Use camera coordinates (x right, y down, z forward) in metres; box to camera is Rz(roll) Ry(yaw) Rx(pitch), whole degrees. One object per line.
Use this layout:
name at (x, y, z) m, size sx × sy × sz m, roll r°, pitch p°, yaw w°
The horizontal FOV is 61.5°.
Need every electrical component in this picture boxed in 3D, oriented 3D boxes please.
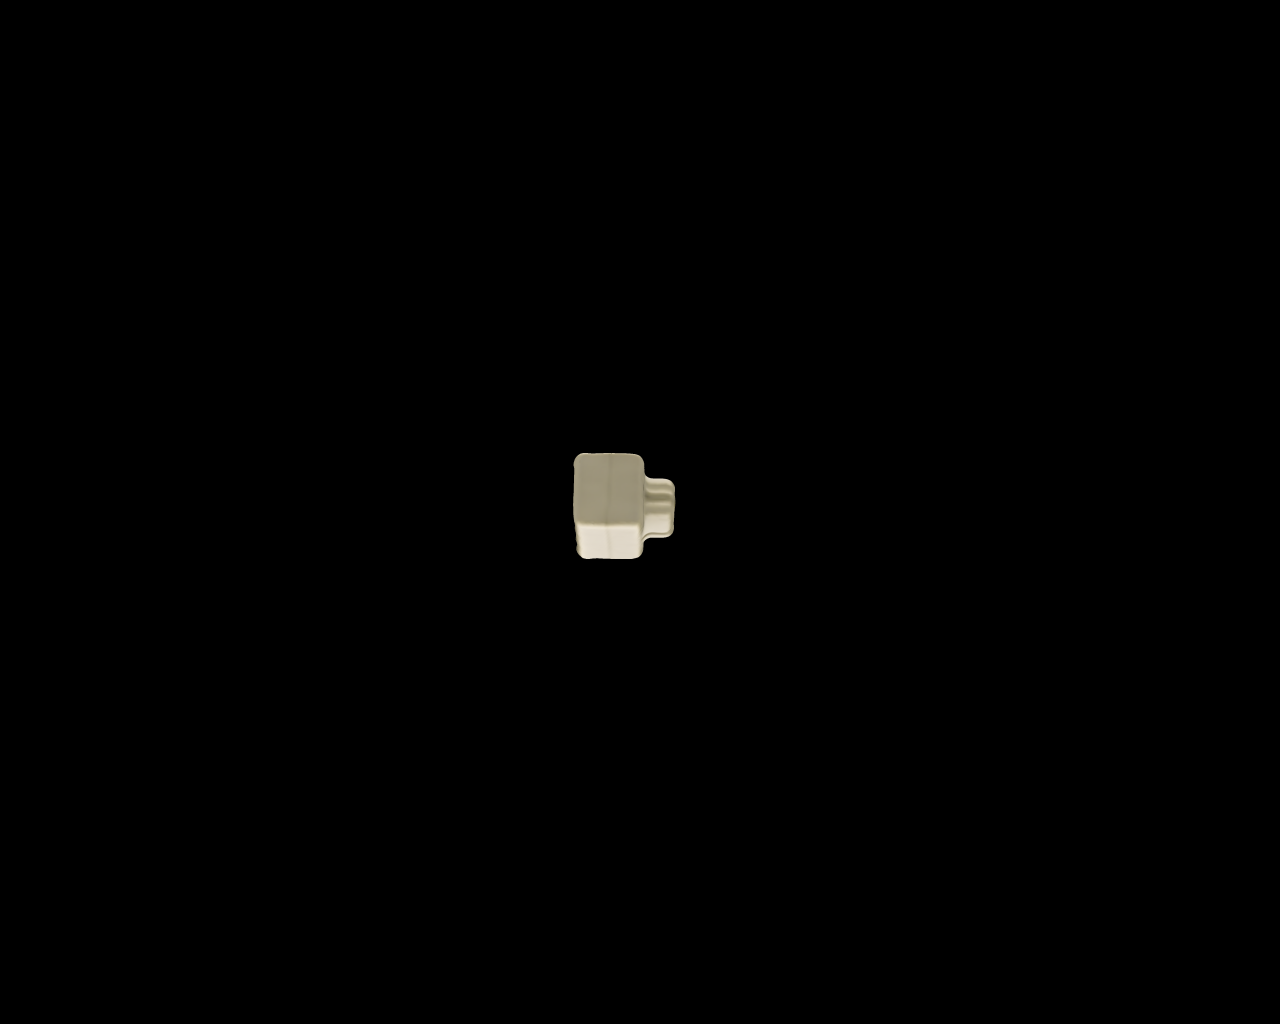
electrical component at (0.001, -0.003, 0.650) m, size 0.077 × 0.047 × 0.065 m, roll 0°, pitch -21°, yaw 0°
